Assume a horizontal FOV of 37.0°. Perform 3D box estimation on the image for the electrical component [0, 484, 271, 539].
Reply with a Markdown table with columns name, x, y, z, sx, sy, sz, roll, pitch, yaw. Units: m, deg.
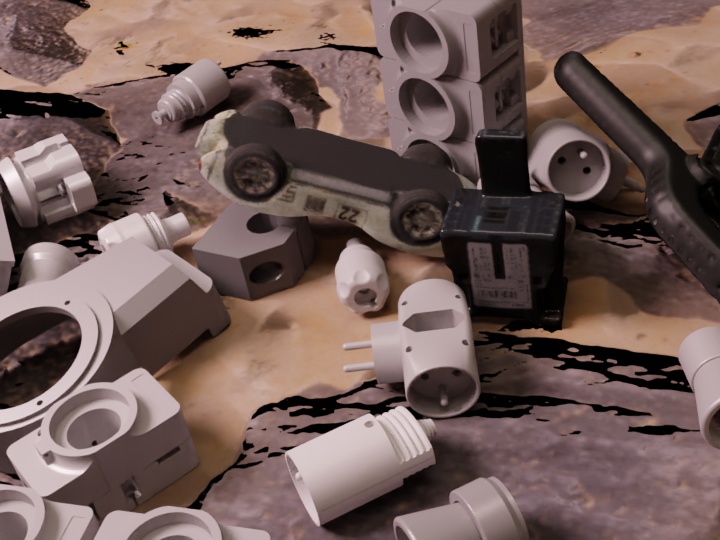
| name | x | y | z | sx | sy | sz | roll | pitch | yaw |
| --- | --- | --- | --- | --- | --- | --- | --- | --- | --- |
| electrical component | -0.141 | 0.171 | 0.524 | 0.186 | 0.060 | 0.105 | 3 | 41 | 16 |

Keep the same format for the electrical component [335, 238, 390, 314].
| name | x | y | z | sx | sy | sz | roll | pitch | yaw |
| --- | --- | --- | --- | --- | --- | --- | --- | --- | --- |
| electrical component | 0.000 | 0.000 | 0.718 | 0.035 | 0.035 | 0.061 | -11 | 37 | 0 |

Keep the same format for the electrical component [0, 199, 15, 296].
| name | x | y | z | sx | sy | sz | roll | pitch | yaw |
| --- | --- | --- | --- | --- | --- | --- | --- | --- | --- |
| electrical component | -0.320 | -0.034 | 0.778 | 0.105 | 0.060 | 0.186 | 3 | 32 | -28 |

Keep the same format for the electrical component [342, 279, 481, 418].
| name | x | y | z | sx | sy | sz | roll | pitch | yaw |
| --- | --- | --- | --- | --- | --- | --- | --- | --- | --- |
| electrical component | 0.029 | 0.048 | 0.646 | 0.079 | 0.043 | 0.077 | -7 | 39 | 4 |

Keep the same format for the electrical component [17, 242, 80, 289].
| name | x | y | z | sx | sy | sz | roll | pitch | yaw |
| --- | --- | --- | --- | --- | --- | --- | --- | --- | --- |
| electrical component | -0.220 | 0.010 | 0.752 | 0.040 | 0.040 | 0.046 | -5 | 46 | 7 |

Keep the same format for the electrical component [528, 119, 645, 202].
| name | x | y | z | sx | sy | sz | roll | pitch | yaw |
| --- | --- | --- | --- | --- | --- | --- | --- | --- | --- |
| electrical component | 0.162 | -0.072 | 0.753 | 0.079 | 0.043 | 0.077 | 20 | 17 | -7 |

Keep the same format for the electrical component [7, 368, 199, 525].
| name | x | y | z | sx | sy | sz | roll | pitch | yaw |
| --- | --- | --- | --- | --- | --- | --- | --- | --- | --- |
| electrical component | -0.146 | 0.103 | 0.611 | 0.089 | 0.055 | 0.050 | -32 | 44 | -24 |

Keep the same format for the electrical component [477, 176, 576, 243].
| name | x | y | z | sx | sy | sz | roll | pitch | yaw |
| --- | --- | --- | --- | --- | --- | --- | --- | --- | --- |
| electrical component | 0.109 | -0.043 | 0.723 | 0.044 | 0.044 | 0.065 | -24 | 60 | -16 |

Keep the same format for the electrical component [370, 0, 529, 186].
| name | x | y | z | sx | sy | sz | roll | pitch | yaw |
| --- | --- | --- | --- | --- | --- | --- | --- | --- | --- |
| electrical component | 0.064 | -0.131 | 0.768 | 0.089 | 0.150 | 0.062 | 24 | 50 | 35 |

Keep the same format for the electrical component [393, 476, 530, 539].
| name | x | y | z | sx | sy | sz | roll | pitch | yaw |
| --- | --- | --- | --- | --- | --- | --- | --- | --- | --- |
| electrical component | 0.051 | 0.133 | 0.539 | 0.055 | 0.045 | 0.045 | -22 | 41 | -14 |

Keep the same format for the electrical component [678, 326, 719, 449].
| name | x | y | z | sx | sy | sz | roll | pitch | yaw |
| --- | --- | --- | --- | --- | --- | --- | --- | --- | --- |
| electrical component | 0.201 | 0.062 | 0.594 | 0.044 | 0.044 | 0.065 | -8 | 35 | 3 |

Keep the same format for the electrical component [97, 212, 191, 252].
| name | x | y | z | sx | sy | sz | roll | pitch | yaw |
| --- | --- | --- | --- | --- | --- | --- | --- | --- | --- |
| electrical component | -0.152 | -0.021 | 0.771 | 0.062 | 0.043 | 0.043 | -26 | 42 | -20 |

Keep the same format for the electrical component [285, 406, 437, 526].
| name | x | y | z | sx | sy | sz | roll | pitch | yaw |
| --- | --- | --- | --- | --- | --- | --- | --- | --- | --- |
| electrical component | 0.005 | 0.102 | 0.587 | 0.081 | 0.043 | 0.043 | -23 | 41 | -15 |

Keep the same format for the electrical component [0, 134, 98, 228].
| name | x | y | z | sx | sy | sz | roll | pitch | yaw |
| --- | --- | --- | --- | --- | --- | --- | --- | --- | --- |
| electrical component | -0.246 | -0.067 | 0.836 | 0.057 | 0.058 | 0.078 | -25 | 41 | -21 |

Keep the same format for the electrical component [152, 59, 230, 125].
| name | x | y | z | sx | sy | sz | roll | pitch | yaw |
| --- | --- | --- | --- | --- | --- | --- | --- | --- | --- |
| electrical component | -0.147 | -0.150 | 0.925 | 0.040 | 0.040 | 0.078 | 22 | 50 | 33 |
